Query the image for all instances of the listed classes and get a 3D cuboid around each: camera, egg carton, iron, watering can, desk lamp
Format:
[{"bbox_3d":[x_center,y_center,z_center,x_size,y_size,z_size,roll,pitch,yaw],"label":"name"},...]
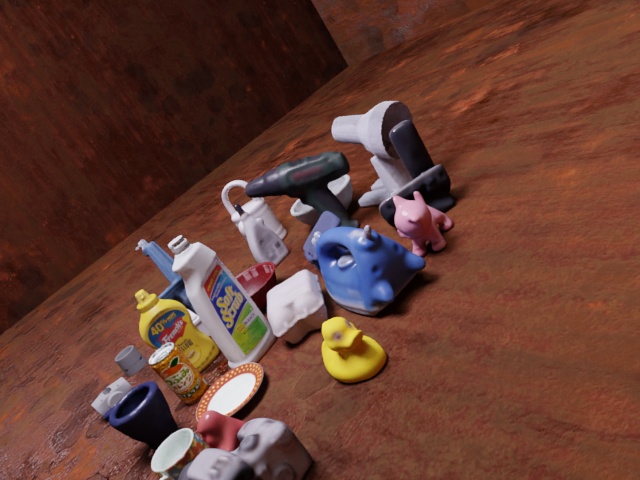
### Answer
[{"bbox_3d":[-0.107,0.281,0.685,0.136,0.101,0.143,-12,29,46],"label":"camera"},{"bbox_3d":[-0.041,0.116,1.016,0.107,0.069,0.150,-32,20,4],"label":"egg carton"},{"bbox_3d":[0.049,0.032,0.965,0.119,0.142,0.257,-43,22,-24],"label":"iron"},{"bbox_3d":[-0.178,-0.071,1.483,0.101,0.194,0.172,-33,20,3],"label":"watering can"},{"bbox_3d":[0.127,-0.190,1.257,0.202,0.214,0.118,-8,32,51],"label":"desk lamp"}]

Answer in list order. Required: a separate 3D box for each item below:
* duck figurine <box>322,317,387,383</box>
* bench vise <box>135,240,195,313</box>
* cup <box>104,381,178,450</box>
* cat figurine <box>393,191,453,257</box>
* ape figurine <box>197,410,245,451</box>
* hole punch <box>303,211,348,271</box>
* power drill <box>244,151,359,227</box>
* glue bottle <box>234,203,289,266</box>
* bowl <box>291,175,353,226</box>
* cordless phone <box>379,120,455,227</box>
[{"bbox_3d":[0.033,0.146,0.805,0.104,0.086,0.078,-6,33,52],"label":"duck figurine"},{"bbox_3d":[-0.314,0.079,1.306,0.206,0.220,0.122,-16,26,40],"label":"bench vise"},{"bbox_3d":[-0.289,0.299,0.935,0.117,0.095,0.092,-25,22,24],"label":"cup"},{"bbox_3d":[0.167,-0.037,0.979,0.067,0.118,0.128,-21,23,30],"label":"cat figurine"},{"bbox_3d":[-0.130,0.266,0.769,0.076,0.092,0.077,-35,20,-3],"label":"ape figurine"},{"bbox_3d":[0.011,0.004,1.166,0.101,0.091,0.108,-36,20,-6],"label":"hole punch"},{"bbox_3d":[-0.020,-0.085,1.247,0.229,0.209,0.075,-28,20,15],"label":"power drill"},{"bbox_3d":[-0.146,-0.015,1.332,0.078,0.173,0.037,-45,23,-30],"label":"glue bottle"},{"bbox_3d":[0.017,-0.084,1.389,0.167,0.075,0.167,-29,20,12],"label":"bowl"},{"bbox_3d":[0.159,-0.122,1.089,0.147,0.185,0.094,-35,20,-3],"label":"cordless phone"}]
